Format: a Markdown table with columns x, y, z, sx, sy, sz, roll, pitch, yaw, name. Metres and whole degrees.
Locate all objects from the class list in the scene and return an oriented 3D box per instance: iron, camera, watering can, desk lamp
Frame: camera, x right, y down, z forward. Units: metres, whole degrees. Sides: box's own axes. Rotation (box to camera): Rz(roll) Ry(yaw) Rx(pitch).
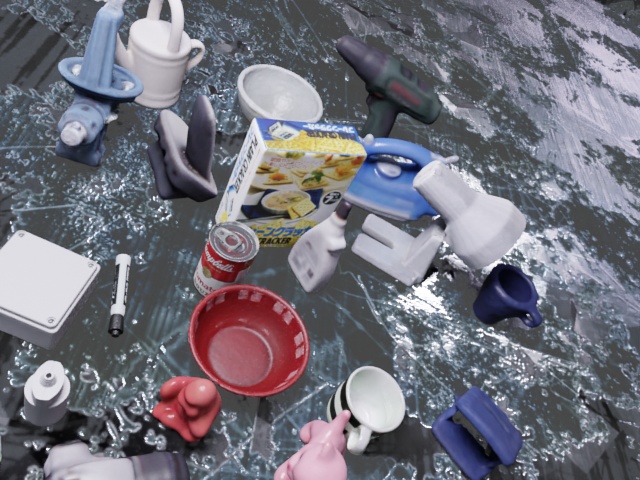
| x | y | z | sx | sy | sz | roll | pitch | yaw | name |
| --- | --- | --- | --- | --- | --- | --- | --- | --- | --- |
| 0.116 | -0.132 | 1.036 | 0.259 | 0.141 | 0.118 | 14 | 47 | -17 | iron |
| -0.195 | 0.264 | 0.557 | 0.137 | 0.100 | 0.143 | 0 | 53 | -29 | camera |
| -0.272 | -0.322 | 0.951 | 0.101 | 0.194 | 0.173 | 41 | 45 | 9 | watering can |
| 0.190 | -0.018 | 0.927 | 0.203 | 0.213 | 0.118 | 30 | 45 | -2 | desk lamp |

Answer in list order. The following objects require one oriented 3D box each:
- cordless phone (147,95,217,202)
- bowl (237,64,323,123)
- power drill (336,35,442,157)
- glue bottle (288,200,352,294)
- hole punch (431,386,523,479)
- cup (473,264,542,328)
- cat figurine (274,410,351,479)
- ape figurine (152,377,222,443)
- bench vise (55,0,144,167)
| x | y | z | sx | sy | sz | roll | pitch | yaw | name |
| --- | --- | --- | --- | --- | --- | --- | --- | --- | --- |
| -0.193 | -0.160 | 0.862 | 0.094 | 0.185 | 0.147 | -9 | 57 | -33 | cordless phone |
| -0.083 | -0.248 | 1.075 | 0.168 | 0.074 | 0.167 | 15 | 47 | -17 | bowl |
| 0.102 | -0.254 | 1.085 | 0.230 | 0.208 | 0.075 | 21 | 46 | -11 | power drill |
| 0.008 | 0.003 | 0.839 | 0.037 | 0.173 | 0.078 | -12 | 59 | -35 | glue bottle |
| 0.227 | 0.259 | 0.797 | 0.101 | 0.091 | 0.108 | -25 | 67 | -40 | hole punch |
| 0.312 | 0.111 | 0.967 | 0.092 | 0.095 | 0.117 | -16 | 62 | -37 | cup |
| 0.003 | 0.253 | 0.662 | 0.067 | 0.117 | 0.128 | 34 | 45 | 2 | cat figurine |
| -0.144 | 0.186 | 0.657 | 0.076 | 0.092 | 0.077 | -3 | 54 | -30 | ape figurine |
| -0.312 | -0.226 | 0.829 | 0.122 | 0.219 | 0.207 | 2 | 52 | -27 | bench vise |
